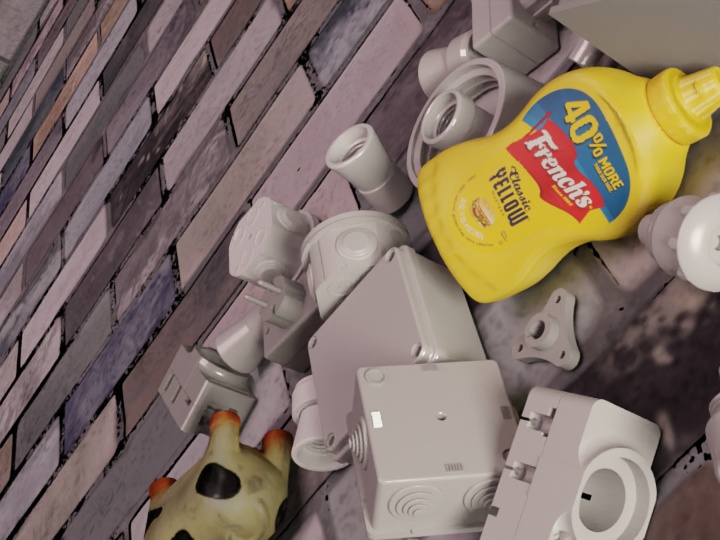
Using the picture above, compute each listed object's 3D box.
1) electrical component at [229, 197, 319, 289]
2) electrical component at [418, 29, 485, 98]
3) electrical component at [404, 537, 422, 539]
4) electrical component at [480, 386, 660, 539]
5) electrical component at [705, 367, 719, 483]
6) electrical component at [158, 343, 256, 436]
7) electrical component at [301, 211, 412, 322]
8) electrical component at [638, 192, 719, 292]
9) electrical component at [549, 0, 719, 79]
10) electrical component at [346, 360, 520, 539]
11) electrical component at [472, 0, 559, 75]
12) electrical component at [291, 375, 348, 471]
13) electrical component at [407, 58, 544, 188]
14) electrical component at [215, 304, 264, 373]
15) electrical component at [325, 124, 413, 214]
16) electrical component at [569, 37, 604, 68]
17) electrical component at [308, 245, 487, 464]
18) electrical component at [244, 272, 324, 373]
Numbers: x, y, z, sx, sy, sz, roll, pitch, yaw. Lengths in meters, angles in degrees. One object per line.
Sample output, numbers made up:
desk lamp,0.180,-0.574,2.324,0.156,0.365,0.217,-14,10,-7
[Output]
electrical component,-0.074,-0.020,0.928,0.080,0.051,0.080,-39,38,39
electrical component,0.076,-0.148,0.788,0.055,0.045,0.045,-15,55,54
electrical component,0.040,0.188,0.570,0.061,0.061,0.096,-60,29,8
electrical component,0.107,0.110,0.533,0.056,0.050,0.089,5,72,60
electrical component,0.172,0.067,0.467,0.043,0.043,0.062,-41,36,37
electrical component,-0.131,0.103,0.927,0.055,0.050,0.089,-62,29,5
electrical component,0.000,0.000,0.763,0.080,0.080,0.051,-43,41,34
electrical component,0.165,-0.017,0.543,0.048,0.048,0.062,-65,22,-1
electrical component,0.199,-0.140,0.518,0.186,0.105,0.060,3,71,59
electrical component,0.043,0.096,0.598,0.099,0.100,0.048,-103,14,-48
electrical component,0.120,-0.186,0.743,0.077,0.047,0.065,-35,41,42
electrical component,-0.026,0.107,0.758,0.045,0.045,0.055,-41,36,36
electrical component,0.076,-0.091,0.727,0.108,0.060,0.108,-38,38,39
electrical component,-0.085,0.050,0.904,0.065,0.044,0.044,-44,35,24
electrical component,0.010,-0.073,0.816,0.044,0.065,0.044,-28,37,23
electrical component,0.153,-0.154,0.667,0.062,0.043,0.043,-59,29,13
electrical component,0.023,0.059,0.703,0.108,0.056,0.108,-49,33,27
electrical component,-0.052,0.028,0.829,0.083,0.076,0.047,-44,35,32
